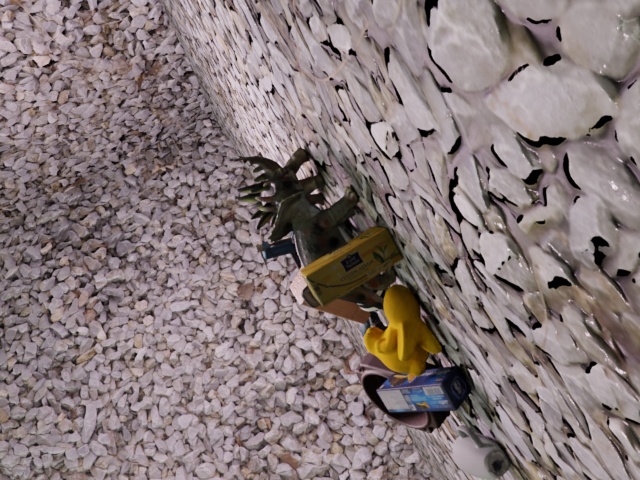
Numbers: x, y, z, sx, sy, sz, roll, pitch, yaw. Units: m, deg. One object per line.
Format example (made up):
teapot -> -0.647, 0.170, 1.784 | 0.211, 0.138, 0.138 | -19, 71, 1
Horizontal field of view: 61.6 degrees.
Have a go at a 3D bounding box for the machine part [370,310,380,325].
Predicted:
machine part -> 0.150, 0.181, 1.356 | 0.084, 0.039, 0.138 | 21, 153, 31

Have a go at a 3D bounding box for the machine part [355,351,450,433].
machine part -> 0.194, 0.346, 1.257 | 0.202, 0.087, 0.200 | 3, 128, 45

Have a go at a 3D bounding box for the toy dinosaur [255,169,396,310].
toy dinosaur -> 0.022, 0.031, 1.080 | 0.404, 0.192, 0.131 | 62, 175, -8

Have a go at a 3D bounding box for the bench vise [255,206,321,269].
bench vise -> -0.071, 0.010, 1.568 | 0.223, 0.241, 0.129 | 95, 152, -51

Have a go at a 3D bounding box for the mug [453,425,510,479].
mug -> 0.319, 0.417, 1.060 | 0.109, 0.081, 0.107 | 65, 163, 1

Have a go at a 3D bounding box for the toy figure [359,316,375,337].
toy figure -> 0.135, 0.210, 1.535 | 0.064, 0.058, 0.154 | 10, 121, 29

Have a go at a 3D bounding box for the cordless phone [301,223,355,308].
cordless phone -> -0.001, 0.045, 1.156 | 0.146, 0.184, 0.089 | 50, 147, -9

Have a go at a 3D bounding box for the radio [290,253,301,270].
radio -> -0.010, 0.080, 1.802 | 0.229, 0.131, 0.073 | 62, 175, -21

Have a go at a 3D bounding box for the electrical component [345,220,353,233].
electrical component -> 0.043, -0.035, 1.260 | 0.078, 0.045, 0.102 | 62, 174, -30

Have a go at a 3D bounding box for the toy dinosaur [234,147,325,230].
toy dinosaur -> -0.092, -0.117, 1.268 | 0.105, 0.198, 0.471 | 54, 174, 19

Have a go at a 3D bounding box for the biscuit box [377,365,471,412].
biscuit box -> 0.203, 0.299, 1.070 | 0.203, 0.063, 0.059 | -28, 94, 53

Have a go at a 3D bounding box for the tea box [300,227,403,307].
tea box -> 0.054, 0.045, 0.981 | 0.068, 0.170, 0.098 | 59, 173, -8

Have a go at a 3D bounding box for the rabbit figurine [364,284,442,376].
rabbit figurine -> 0.157, 0.172, 1.039 | 0.162, 0.122, 0.173 | -118, 21, -60

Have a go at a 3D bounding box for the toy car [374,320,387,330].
toy car -> 0.182, 0.270, 1.355 | 0.201, 0.089, 0.053 | 64, 176, -29
